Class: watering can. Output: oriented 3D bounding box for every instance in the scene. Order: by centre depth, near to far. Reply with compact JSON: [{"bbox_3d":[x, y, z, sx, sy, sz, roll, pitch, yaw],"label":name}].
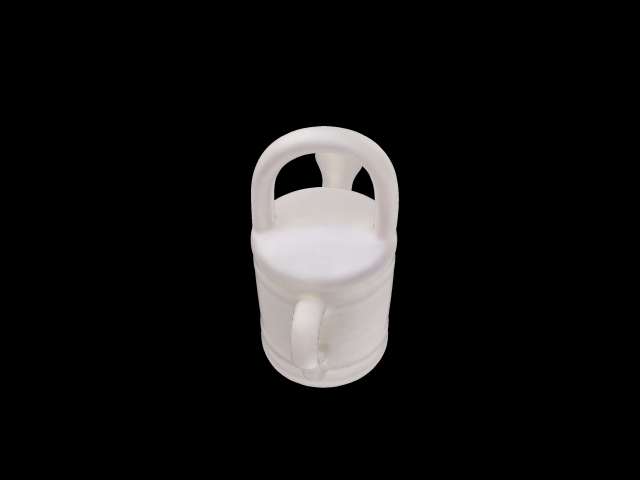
[{"bbox_3d":[0.001,0.001,0.400,0.101,0.194,0.172,-10,44,-10],"label":"watering can"}]
